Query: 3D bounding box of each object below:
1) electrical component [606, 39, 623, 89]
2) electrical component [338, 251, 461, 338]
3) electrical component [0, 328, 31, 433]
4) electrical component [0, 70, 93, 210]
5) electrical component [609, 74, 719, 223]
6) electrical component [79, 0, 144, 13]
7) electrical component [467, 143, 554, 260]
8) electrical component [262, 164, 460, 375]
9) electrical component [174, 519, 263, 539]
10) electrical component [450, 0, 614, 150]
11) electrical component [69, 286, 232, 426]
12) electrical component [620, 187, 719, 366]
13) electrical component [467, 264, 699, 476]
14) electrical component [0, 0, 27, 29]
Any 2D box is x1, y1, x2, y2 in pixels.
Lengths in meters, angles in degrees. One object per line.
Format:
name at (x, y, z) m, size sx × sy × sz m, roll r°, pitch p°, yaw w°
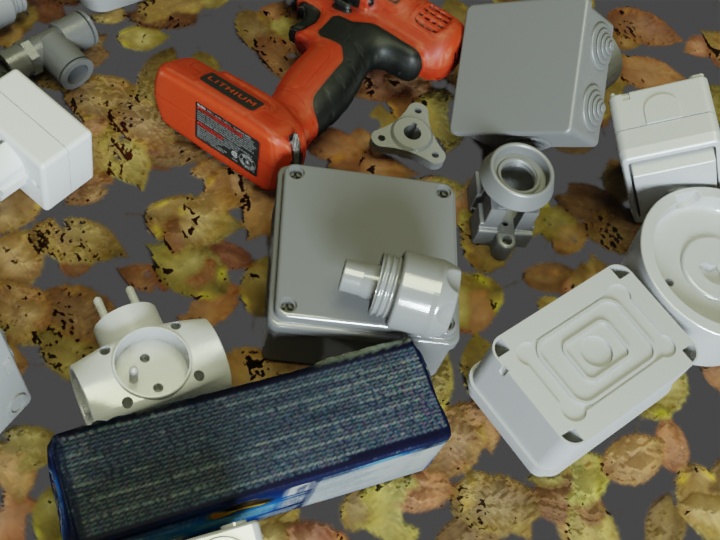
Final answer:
electrical component at (0.148, -0.140, 0.754) m, size 0.055 × 0.055 × 0.047 m, roll 41°, pitch 63°, yaw 12°
electrical component at (0.020, 0.010, 0.574) m, size 0.062 × 0.043 × 0.043 m, roll 15°, pitch 58°, yaw -3°
electrical component at (-0.215, 0.062, 0.528) m, size 0.048 × 0.099 × 0.099 m, roll 27°, pitch 57°, yaw 19°
electrical component at (-0.209, -0.066, 0.635) m, size 0.066 × 0.047 × 0.077 m, roll 39°, pitch 60°, yaw 11°
electrical component at (0.204, -0.071, 0.707) m, size 0.062 × 0.096 × 0.061 m, roll -11°, pitch 59°, yaw 15°
electrical component at (-0.153, -0.224, 0.733) m, size 0.095 × 0.059 × 0.053 m, roll -25°, pitch 68°, yaw -24°
electrical component at (0.095, -0.049, 0.687) m, size 0.048 × 0.055 × 0.066 m, roll 4°, pitch 59°, yaw -10°
electrical component at (0.000, 0.000, 0.637) m, size 0.109 × 0.056 × 0.108 m, roll 7°, pitch 59°, yaw -9°
electrical component at (-0.088, 0.153, 0.503) m, size 0.100 × 0.099 × 0.048 m, roll -12°, pitch 76°, yaw -19°
electrical component at (0.113, -0.126, 0.702) m, size 0.100 × 0.048 × 0.099 m, roll 5°, pitch 85°, yaw 37°
electrical component at (-0.122, 0.044, 0.590) m, size 0.077 × 0.044 × 0.079 m, roll -20°, pitch 66°, yaw -22°
electrical component at (0.216, 0.009, 0.677) m, size 0.108 × 0.060 × 0.108 m, roll 6°, pitch 59°, yaw -9°
electrical component at (0.129, 0.059, 0.630) m, size 0.113 × 0.057 × 0.078 m, roll -29°, pitch 70°, yaw -26°
electrical component at (-0.235, -0.176, 0.701) m, size 0.061 × 0.035 × 0.035 m, roll -36°, pitch 73°, yaw -31°
